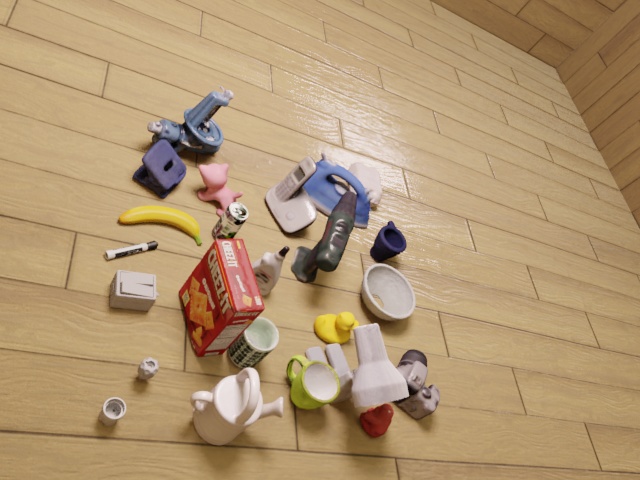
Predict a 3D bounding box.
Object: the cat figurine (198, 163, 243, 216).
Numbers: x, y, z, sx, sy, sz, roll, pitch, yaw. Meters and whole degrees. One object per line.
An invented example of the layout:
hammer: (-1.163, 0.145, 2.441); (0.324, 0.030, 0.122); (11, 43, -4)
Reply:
cat figurine: (-0.248, -0.137, 1.426); (0.128, 0.117, 0.067); (39, 42, -4)

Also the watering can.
watering can: (-0.152, 0.308, 1.083); (0.173, 0.193, 0.101); (-3, 59, -38)

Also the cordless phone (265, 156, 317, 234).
cordless phone: (-0.052, -0.118, 1.508); (0.094, 0.184, 0.147); (-18, 69, -44)

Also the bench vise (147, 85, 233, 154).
bench vise: (-0.309, -0.285, 1.424); (0.121, 0.219, 0.208); (50, 43, 9)

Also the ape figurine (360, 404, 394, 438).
ape figurine: (0.136, 0.401, 1.299); (0.078, 0.092, 0.076); (18, 47, -24)

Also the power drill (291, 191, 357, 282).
power drill: (0.013, 0.005, 1.440); (0.076, 0.208, 0.229); (28, 44, -15)

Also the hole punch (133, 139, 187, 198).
hole punch: (-0.376, -0.174, 1.380); (0.101, 0.091, 0.109); (35, 43, -8)

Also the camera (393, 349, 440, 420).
camera: (0.237, 0.343, 1.415); (0.143, 0.100, 0.137); (40, 42, -3)

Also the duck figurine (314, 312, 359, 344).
duck figurine: (0.045, 0.204, 1.394); (0.105, 0.086, 0.077); (20, 47, -23)

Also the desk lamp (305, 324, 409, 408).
desk lamp: (0.082, 0.288, 1.260); (0.118, 0.213, 0.203); (-2, 58, -38)

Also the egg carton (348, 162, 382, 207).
egg carton: (0.136, -0.174, 1.780); (0.107, 0.069, 0.150); (17, 48, -26)

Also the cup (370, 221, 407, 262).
cup: (0.187, 0.008, 1.652); (0.092, 0.094, 0.117); (20, 47, -23)

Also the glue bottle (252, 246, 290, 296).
glue bottle: (-0.115, 0.062, 1.324); (0.078, 0.173, 0.037); (32, 43, -11)

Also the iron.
iron: (0.067, -0.144, 1.650); (0.259, 0.141, 0.119); (32, 43, -11)

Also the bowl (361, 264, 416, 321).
bowl: (0.171, 0.152, 1.539); (0.168, 0.074, 0.167); (20, 47, -23)
